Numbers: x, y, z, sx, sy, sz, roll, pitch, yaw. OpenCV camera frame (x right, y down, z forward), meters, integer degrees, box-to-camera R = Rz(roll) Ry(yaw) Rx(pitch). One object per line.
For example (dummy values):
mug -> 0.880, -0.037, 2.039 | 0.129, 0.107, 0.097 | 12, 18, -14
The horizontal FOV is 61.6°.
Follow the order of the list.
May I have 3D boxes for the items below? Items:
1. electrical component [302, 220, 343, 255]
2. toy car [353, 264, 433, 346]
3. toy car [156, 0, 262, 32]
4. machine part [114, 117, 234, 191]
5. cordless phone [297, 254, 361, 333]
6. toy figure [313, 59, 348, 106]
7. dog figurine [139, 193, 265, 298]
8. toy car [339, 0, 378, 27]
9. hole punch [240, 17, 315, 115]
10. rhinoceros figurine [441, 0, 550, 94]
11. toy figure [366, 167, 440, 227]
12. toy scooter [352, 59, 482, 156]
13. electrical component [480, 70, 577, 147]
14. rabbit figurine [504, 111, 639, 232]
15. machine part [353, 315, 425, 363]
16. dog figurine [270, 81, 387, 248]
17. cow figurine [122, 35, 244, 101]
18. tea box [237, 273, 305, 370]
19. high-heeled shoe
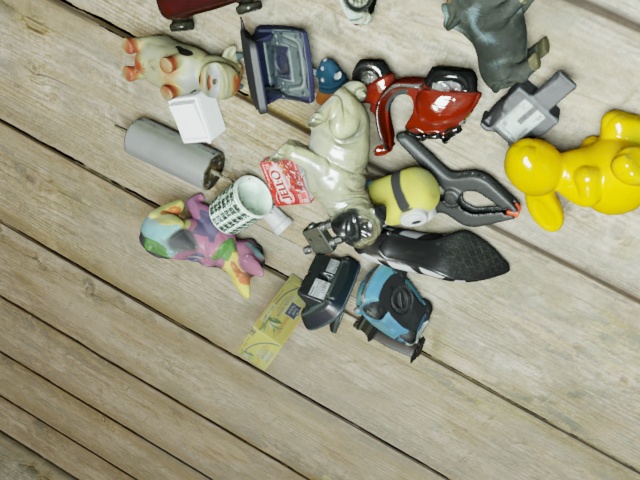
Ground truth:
electrical component -> -0.002, -0.003, 0.992 | 0.094, 0.021, 0.063 | -20, 112, 37
toy car -> 0.122, 0.115, 0.973 | 0.161, 0.109, 0.103 | 44, 155, -23
toy car -> -0.162, -0.366, 0.790 | 0.202, 0.053, 0.089 | 0, 112, 32
machine part -> -0.264, -0.157, 0.978 | 0.243, 0.079, 0.079 | 24, 131, 7
cordless phone -> 0.017, 0.131, 1.000 | 0.089, 0.147, 0.184 | 13, 133, 13
toy figure -> 0.019, -0.199, 0.818 | 0.064, 0.058, 0.154 | 8, 121, 14
dog figurine -> -0.209, 0.022, 1.020 | 0.219, 0.191, 0.108 | 43, 126, 13
toy car -> 0.044, -0.372, 0.668 | 0.056, 0.073, 0.201 | 5, 125, 19
hole punch -> -0.066, -0.258, 0.800 | 0.092, 0.116, 0.142 | -17, 124, -10
rhinoceros figurine -> 0.209, -0.277, 0.660 | 0.112, 0.073, 0.190 | -9, 121, 43
toy figure -> 0.097, -0.060, 0.828 | 0.180, 0.082, 0.089 | -1, 118, 40
toy scooter -> 0.128, -0.178, 0.755 | 0.184, 0.075, 0.135 | 12, 115, 20
electrical component -> 0.278, -0.176, 0.708 | 0.075, 0.048, 0.119 | 37, 131, -3
rabbit figurine -> 0.323, -0.091, 0.702 | 0.173, 0.122, 0.162 | 5, 151, -1
machine part -> 0.137, 0.181, 1.045 | 0.139, 0.039, 0.084 | 32, 126, 5
dog figurine -> 0.049, -0.101, 0.757 | 0.190, 0.121, 0.172 | 44, 115, -9
cow figurine -> -0.205, -0.270, 0.851 | 0.195, 0.127, 0.085 | 27, 131, 26
tea box -> -0.080, 0.156, 1.048 | 0.068, 0.170, 0.098 | 34, 133, 1
high-heeled shoe -> 0.177, 0.028, 0.905 | 0.249, 0.086, 0.145 | 18, 166, -8
